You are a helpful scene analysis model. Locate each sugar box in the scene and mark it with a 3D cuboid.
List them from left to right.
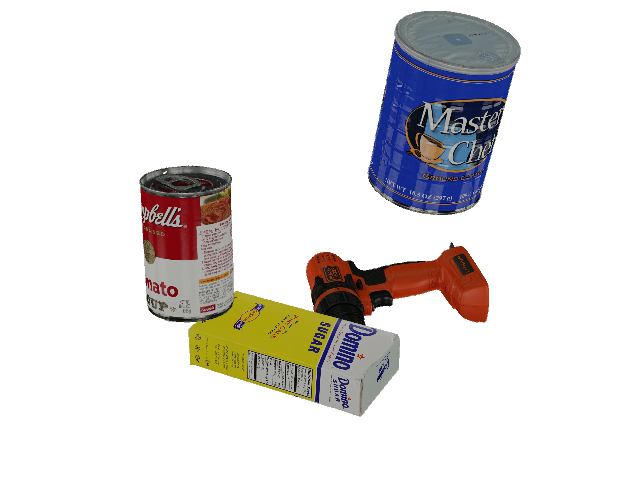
[{"bbox_3d":[-0.024,0.100,0.983,0.176,0.048,0.093,11,26,23],"label":"sugar box"}]

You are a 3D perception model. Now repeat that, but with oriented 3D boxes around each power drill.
[{"bbox_3d":[0.084,0.062,1.162,0.187,0.057,0.184,-4,28,-8],"label":"power drill"}]

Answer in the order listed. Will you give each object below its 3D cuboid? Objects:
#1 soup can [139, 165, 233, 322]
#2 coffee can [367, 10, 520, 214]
[{"bbox_3d":[-0.099,0.002,0.802,0.068,0.102,0.068,0,21,0],"label":"soup can"},{"bbox_3d":[0.101,-0.108,0.899,0.102,0.140,0.103,6,36,-5],"label":"coffee can"}]
